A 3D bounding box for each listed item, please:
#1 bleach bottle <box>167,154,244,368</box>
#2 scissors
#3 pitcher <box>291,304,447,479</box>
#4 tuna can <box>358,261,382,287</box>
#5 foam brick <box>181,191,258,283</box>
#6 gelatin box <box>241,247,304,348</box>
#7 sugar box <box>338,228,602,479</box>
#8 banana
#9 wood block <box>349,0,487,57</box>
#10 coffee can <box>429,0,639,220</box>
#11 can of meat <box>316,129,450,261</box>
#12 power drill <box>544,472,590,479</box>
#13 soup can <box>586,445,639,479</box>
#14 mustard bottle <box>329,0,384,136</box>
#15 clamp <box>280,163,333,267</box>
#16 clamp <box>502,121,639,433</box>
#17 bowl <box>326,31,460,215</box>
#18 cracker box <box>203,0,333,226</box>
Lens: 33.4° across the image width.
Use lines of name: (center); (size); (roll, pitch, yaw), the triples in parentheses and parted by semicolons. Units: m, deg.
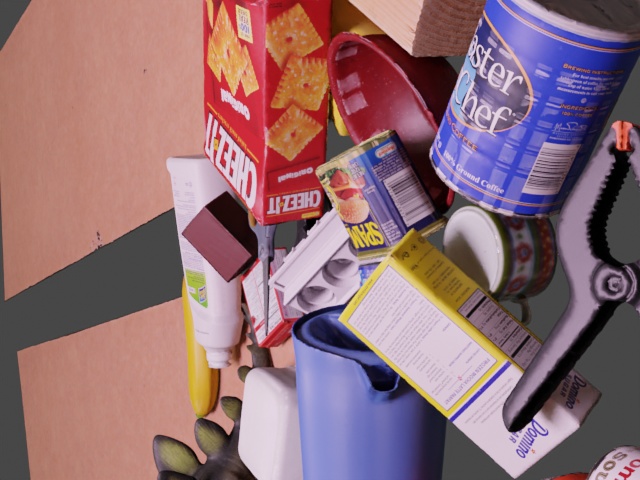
bleach bottle: (-0.131, 0.026, 1.267); (0.103, 0.068, 0.251); (12, 108, 61)
scissors: (-0.048, -0.006, 1.102); (0.096, 0.016, 0.202); (-59, 29, 36)
pitcher: (0.044, 0.178, 0.910); (0.145, 0.148, 0.243); (13, 111, 38)
tuna can: (0.073, 0.032, 0.858); (0.086, 0.086, 0.034); (-11, 83, 62)
foam brick: (-0.102, -0.004, 1.171); (0.078, 0.052, 0.051); (47, 124, 3)
gelatin box: (-0.051, 0.063, 1.156); (0.073, 0.030, 0.089); (-48, 52, 52)
sugar box: (0.105, 0.082, 0.768); (0.176, 0.048, 0.093); (40, 139, 7)
banana: (-0.155, 0.140, 1.355); (0.070, 0.037, 0.198); (11, 104, 60)
wood block: (0.066, -0.227, 0.825); (0.206, 0.090, 0.091); (52, 139, 45)
coffee can: (0.141, -0.099, 0.691); (0.103, 0.102, 0.140); (58, 142, 41)
can of meat: (0.045, -0.035, 0.832); (0.084, 0.057, 0.102); (62, 164, -5)
power drill: (0.154, 0.257, 0.774); (0.188, 0.057, 0.184); (-47, 54, 54)
soup can: (0.214, 0.169, 0.634); (0.102, 0.068, 0.068); (18, 110, 59)
mustard bottle: (0.015, -0.194, 0.959); (0.096, 0.058, 0.192); (116, 140, -52)
clamp: (-0.007, 0.001, 1.054); (0.120, 0.039, 0.171); (26, 114, 51)
clamp: (0.182, 0.033, 0.667); (0.165, 0.036, 0.210); (-8, 83, 38)
bowl: (0.073, -0.100, 0.833); (0.162, 0.055, 0.162); (51, 162, 23)
cracker box: (-0.054, -0.144, 0.970); (0.164, 0.072, 0.214); (-130, 36, -51)
